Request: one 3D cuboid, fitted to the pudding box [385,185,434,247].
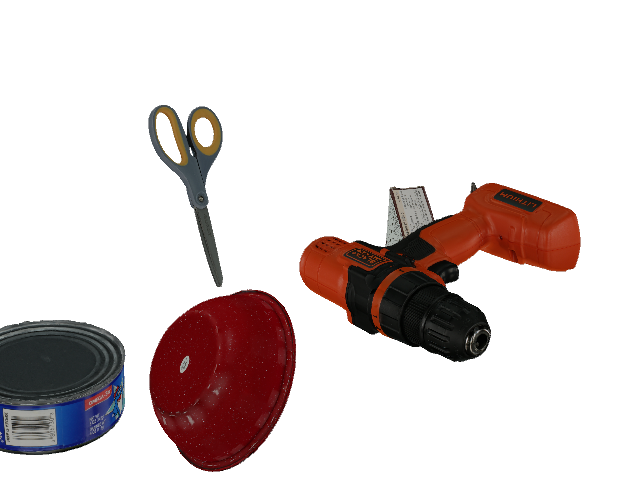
[{"bbox_3d":[0.086,0.011,1.014,0.039,0.090,0.113,0,28,-5],"label":"pudding box"}]

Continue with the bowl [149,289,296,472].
[{"bbox_3d":[-0.095,0.110,0.903,0.055,0.162,0.162,26,-17,-39],"label":"bowl"}]

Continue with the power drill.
[{"bbox_3d":[0.104,0.019,0.794,0.187,0.057,0.185,-20,29,-32],"label":"power drill"}]

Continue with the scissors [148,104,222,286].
[{"bbox_3d":[-0.122,-0.059,1.161,0.096,0.202,0.016,-33,13,-37],"label":"scissors"}]

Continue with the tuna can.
[{"bbox_3d":[-0.146,0.076,0.562,0.086,0.034,0.086,2,23,-1],"label":"tuna can"}]
